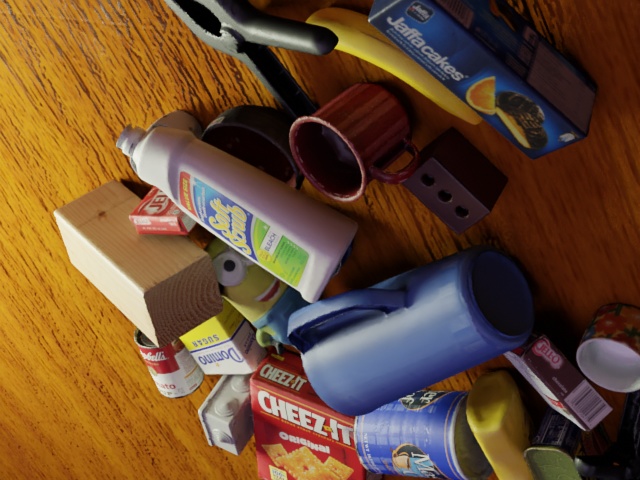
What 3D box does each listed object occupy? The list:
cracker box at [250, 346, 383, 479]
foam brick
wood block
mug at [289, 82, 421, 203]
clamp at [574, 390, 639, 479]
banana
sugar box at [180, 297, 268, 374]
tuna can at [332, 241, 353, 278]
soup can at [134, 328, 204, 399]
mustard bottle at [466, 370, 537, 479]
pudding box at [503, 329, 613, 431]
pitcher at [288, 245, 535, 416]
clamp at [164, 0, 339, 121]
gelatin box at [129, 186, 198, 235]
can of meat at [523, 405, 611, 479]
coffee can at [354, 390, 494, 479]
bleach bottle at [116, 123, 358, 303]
[{"bbox_3d":[-0.002,0.256,1.388,0.164,0.072,0.214,18,137,20],"label":"cracker box"},{"bbox_3d":[0.127,-0.056,1.003,0.078,0.051,0.053,42,140,-6],"label":"foam brick"},{"bbox_3d":[-0.211,0.023,1.236,0.206,0.090,0.090,36,147,41],"label":"wood block"},{"bbox_3d":[0.041,-0.090,0.992,0.117,0.081,0.093,29,144,30],"label":"mug"},{"bbox_3d":[0.322,0.221,1.118,0.039,0.120,0.171,34,169,38],"label":"clamp"},{"bbox_3d":[0.062,-0.164,0.959,0.198,0.037,0.069,27,167,15],"label":"banana"},{"bbox_3d":[-0.149,0.097,1.358,0.094,0.048,0.176,-7,123,39],"label":"sugar box"},{"bbox_3d":[-0.008,0.001,1.170,0.086,0.033,0.086,20,138,19],"label":"tuna can"},{"bbox_3d":[-0.202,0.156,1.437,0.069,0.068,0.102,9,134,29],"label":"soup can"},{"bbox_3d":[0.224,0.244,1.192,0.058,0.096,0.191,-17,120,21],"label":"mustard bottle"},{"bbox_3d":[0.235,0.137,1.092,0.113,0.039,0.090,48,177,-12],"label":"pudding box"},{"bbox_3d":[0.092,0.090,1.108,0.243,0.149,0.145,-29,91,45],"label":"pitcher"},{"bbox_3d":[-0.069,-0.198,0.995,0.210,0.036,0.165,39,159,2],"label":"clamp"},{"bbox_3d":[-0.159,-0.044,1.191,0.073,0.089,0.030,2,132,34],"label":"gelatin box"},{"bbox_3d":[0.271,0.231,1.156,0.058,0.083,0.102,-5,126,38],"label":"can of meat"},{"bbox_3d":[0.125,0.226,1.242,0.141,0.102,0.102,-5,126,39],"label":"coffee can"},{"bbox_3d":[-0.090,-0.038,1.070,0.251,0.068,0.103,30,144,3],"label":"bleach bottle"}]
